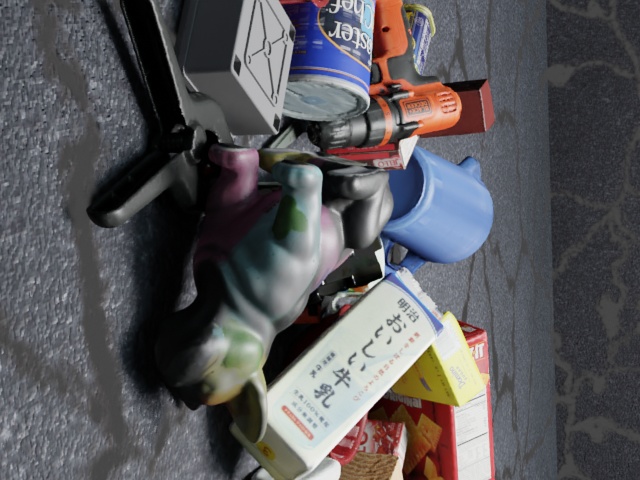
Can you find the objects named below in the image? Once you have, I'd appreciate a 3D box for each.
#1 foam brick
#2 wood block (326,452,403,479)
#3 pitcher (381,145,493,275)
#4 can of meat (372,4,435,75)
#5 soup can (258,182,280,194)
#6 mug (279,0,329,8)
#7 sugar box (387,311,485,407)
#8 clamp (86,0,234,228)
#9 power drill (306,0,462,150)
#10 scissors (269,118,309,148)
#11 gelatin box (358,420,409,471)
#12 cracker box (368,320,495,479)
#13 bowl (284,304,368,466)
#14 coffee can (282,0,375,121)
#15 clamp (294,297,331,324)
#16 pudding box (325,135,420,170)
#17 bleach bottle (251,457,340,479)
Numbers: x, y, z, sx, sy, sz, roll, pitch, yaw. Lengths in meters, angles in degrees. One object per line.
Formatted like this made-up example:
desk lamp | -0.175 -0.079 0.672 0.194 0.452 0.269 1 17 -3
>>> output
foam brick | 0.150 -0.147 1.191 0.053 0.078 0.051 -46 130 -64
wood block | 0.045 0.336 1.148 0.090 0.090 0.206 -59 145 -55
pitcher | 0.117 -0.039 1.319 0.242 0.145 0.149 18 61 -66
can of meat | 0.072 -0.216 1.205 0.057 0.102 0.084 64 34 -53
soup can | -0.047 0.002 0.917 0.068 0.069 0.102 -16 105 -70
mug | -0.042 -0.251 0.906 0.117 0.082 0.093 63 34 -53
sugar box | 0.090 0.120 1.137 0.048 0.177 0.093 -33 106 -29
clamp | -0.109 -0.064 0.786 0.210 0.036 0.164 49 49 -66
power drill | 0.047 -0.188 1.096 0.184 0.057 0.187 -14 86 -33
scissors | -0.016 -0.139 1.083 0.201 0.016 0.096 -19 106 -69
gelatin box | 0.055 0.247 1.202 0.030 0.073 0.089 64 33 -48
cracker box | 0.121 0.193 1.251 0.072 0.164 0.214 -17 110 -32
bowl | 0.004 0.145 1.080 0.162 0.055 0.162 0 90 -71
coffee can | -0.001 -0.194 0.995 0.102 0.103 0.140 36 56 -66
clamp | -0.007 0.001 1.077 0.120 0.039 0.171 61 27 -42
pudding box | 0.061 -0.116 1.188 0.113 0.090 0.039 -64 147 -52
bleach bottle | -0.025 0.335 0.994 0.102 0.068 0.251 -11 103 -68
